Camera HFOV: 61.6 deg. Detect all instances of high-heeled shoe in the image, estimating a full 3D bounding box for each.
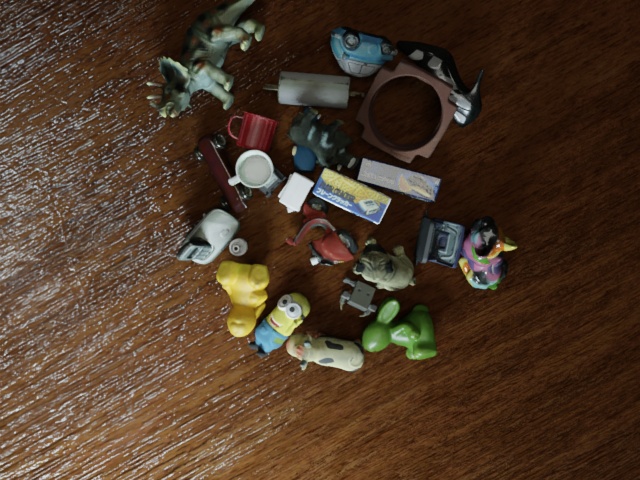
[{"bbox_3d":[0.282,-0.378,1.299,0.249,0.086,0.145,28,126,15],"label":"high-heeled shoe"}]

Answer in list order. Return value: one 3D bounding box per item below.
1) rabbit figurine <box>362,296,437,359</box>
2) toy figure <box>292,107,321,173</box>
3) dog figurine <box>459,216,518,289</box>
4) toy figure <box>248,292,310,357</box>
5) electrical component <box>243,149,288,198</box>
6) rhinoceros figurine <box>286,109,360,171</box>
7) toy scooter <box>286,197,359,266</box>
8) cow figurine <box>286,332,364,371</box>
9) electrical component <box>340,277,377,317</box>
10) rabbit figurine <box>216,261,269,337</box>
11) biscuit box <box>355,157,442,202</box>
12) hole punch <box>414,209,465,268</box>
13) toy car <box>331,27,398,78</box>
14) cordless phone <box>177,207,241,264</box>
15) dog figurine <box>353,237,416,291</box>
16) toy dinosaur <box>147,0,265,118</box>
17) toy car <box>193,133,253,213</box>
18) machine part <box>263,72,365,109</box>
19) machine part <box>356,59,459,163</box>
[{"bbox_3d":[0.186,0.220,1.308,0.170,0.121,0.159,-5,88,-3],"label":"rabbit figurine"},{"bbox_3d":[-0.035,-0.242,1.302,0.058,0.064,0.154,3,90,37],"label":"toy figure"},{"bbox_3d":[0.390,0.037,1.245,0.109,0.219,0.191,-15,94,5],"label":"dog figurine"},{"bbox_3d":[-0.099,0.206,1.330,0.082,0.089,0.180,38,102,1],"label":"toy figure"},{"bbox_3d":[-0.145,-0.167,1.314,0.119,0.048,0.075,42,94,-2],"label":"electrical component"},{"bbox_3d":[0.014,-0.228,1.257,0.190,0.073,0.112,25,76,-29],"label":"rhinoceros figurine"},{"bbox_3d":[-0.003,-0.004,1.306,0.135,0.075,0.184,-38,78,0],"label":"toy scooter"},{"bbox_3d":[0.013,0.273,1.311,0.195,0.127,0.085,12,92,-3],"label":"cow figurine"},{"bbox_3d":[0.096,0.146,1.343,0.102,0.045,0.078,20,66,-4],"label":"electrical component"},{"bbox_3d":[-0.186,0.146,1.287,0.122,0.162,0.173,4,73,-2],"label":"rabbit figurine"},{"bbox_3d":[0.188,-0.147,1.308,0.203,0.059,0.062,15,95,-1],"label":"biscuit box"},{"bbox_3d":[0.284,0.003,1.292,0.092,0.116,0.142,7,98,-4],"label":"hole punch"},{"bbox_3d":[0.095,-0.439,1.272,0.162,0.109,0.102,10,118,-12],"label":"toy car"},{"bbox_3d":[-0.272,-0.011,1.260,0.089,0.184,0.146,42,94,1],"label":"cordless phone"},{"bbox_3d":[0.163,0.072,1.262,0.172,0.190,0.121,15,95,-3],"label":"dog figurine"},{"bbox_3d":[-0.259,-0.453,1.262,0.192,0.131,0.404,25,88,-2],"label":"toy dinosaur"},{"bbox_3d":[-0.231,-0.163,1.304,0.089,0.053,0.202,-26,96,32],"label":"toy car"},{"bbox_3d":[-0.014,-0.358,1.284,0.243,0.079,0.079,4,95,0],"label":"machine part"},{"bbox_3d":[0.202,-0.300,1.257,0.201,0.087,0.201,27,113,0],"label":"machine part"}]
